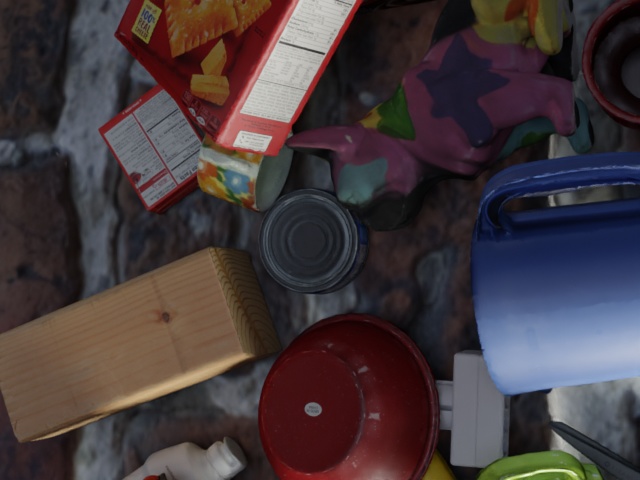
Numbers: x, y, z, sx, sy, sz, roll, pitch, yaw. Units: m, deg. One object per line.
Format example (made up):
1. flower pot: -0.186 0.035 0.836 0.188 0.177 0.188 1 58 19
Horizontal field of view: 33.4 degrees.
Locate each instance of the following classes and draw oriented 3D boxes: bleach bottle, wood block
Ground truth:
1. bleach bottle: -0.156 0.257 0.875 0.251 0.068 0.102 -41 79 9
2. wood block: -0.150 0.086 0.865 0.206 0.090 0.091 -22 81 14

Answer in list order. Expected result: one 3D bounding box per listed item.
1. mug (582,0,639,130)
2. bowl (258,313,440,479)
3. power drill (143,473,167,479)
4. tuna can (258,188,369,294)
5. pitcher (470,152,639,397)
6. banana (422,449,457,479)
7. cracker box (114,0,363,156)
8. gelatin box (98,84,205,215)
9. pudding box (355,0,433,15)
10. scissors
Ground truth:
1. mug: 0.239 -0.112 0.764 0.093 0.081 0.117 -15 84 15
2. bowl: 0.008 0.132 0.810 0.162 0.055 0.162 -8 75 32
3. power drill: -0.080 0.278 0.824 0.187 0.057 0.184 26 95 -11
4. tuna can: -0.006 0.001 0.855 0.086 0.033 0.086 -1 88 16
5. pitcher: 0.227 0.020 0.714 0.243 0.149 0.145 -10 75 23
6. banana: 0.086 0.209 0.809 0.070 0.037 0.198 -29 77 41
7. cracker box: -0.050 -0.195 0.779 0.164 0.071 0.214 48 119 35
8. gelatin box: -0.132 -0.077 0.897 0.073 0.030 0.089 -35 78 11
9. pudding box: 0.057 -0.208 0.816 0.114 0.090 0.039 -9 85 15
10. scissors: 0.271 0.180 0.778 0.096 0.016 0.202 -44 77 9
